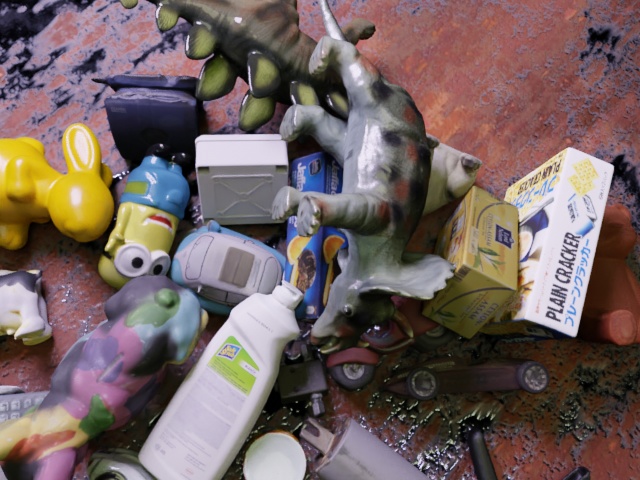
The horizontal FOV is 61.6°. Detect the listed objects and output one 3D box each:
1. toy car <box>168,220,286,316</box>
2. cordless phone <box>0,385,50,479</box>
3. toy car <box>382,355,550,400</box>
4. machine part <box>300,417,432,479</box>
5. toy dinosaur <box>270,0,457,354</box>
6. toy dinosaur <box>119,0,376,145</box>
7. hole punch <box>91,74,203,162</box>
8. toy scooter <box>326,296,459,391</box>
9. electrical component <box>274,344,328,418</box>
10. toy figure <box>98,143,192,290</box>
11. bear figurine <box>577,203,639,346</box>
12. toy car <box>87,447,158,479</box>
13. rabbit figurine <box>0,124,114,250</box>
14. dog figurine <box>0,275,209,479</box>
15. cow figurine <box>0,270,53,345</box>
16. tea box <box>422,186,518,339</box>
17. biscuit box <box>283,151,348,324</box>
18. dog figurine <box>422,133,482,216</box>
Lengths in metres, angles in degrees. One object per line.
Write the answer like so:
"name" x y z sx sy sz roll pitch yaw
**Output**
"toy car" -0.106 0.042 0.647 0.162 0.103 0.109 18 77 -1
"cordless phone" -0.317 0.233 0.594 0.184 0.089 0.146 1 76 -27
"toy car" 0.178 0.168 0.662 0.202 0.089 0.053 0 78 -7
"machine part" 0.079 0.288 0.627 0.243 0.079 0.079 36 75 2
"toy dinosaur" 0.058 -0.081 0.578 0.192 0.131 0.404 16 73 -26
"toy dinosaur" -0.066 -0.235 0.652 0.471 0.105 0.198 16 67 -30
"hole punch" -0.205 -0.152 0.676 0.142 0.116 0.092 3 85 -6
"toy scooter" 0.078 0.093 0.675 0.184 0.075 0.135 -25 79 -8
"electrical component" -0.025 0.172 0.652 0.063 0.021 0.094 -10 54 -9
"toy figure" -0.210 -0.025 0.658 0.082 0.089 0.180 16 72 -21
"bear figurine" 0.389 0.038 0.701 0.120 0.132 0.195 7 83 -10
"toy car" -0.172 0.297 0.593 0.202 0.073 0.056 38 79 2
"rabbit figurine" -0.312 -0.053 0.634 0.173 0.121 0.162 18 52 17
"dog figurine" -0.225 0.149 0.541 0.108 0.219 0.191 42 119 -6
"cow figurine" -0.403 0.088 0.614 0.167 0.068 0.098 -13 73 -14
"tea box" 0.185 0.022 0.652 0.068 0.098 0.170 27 41 -1
"biscuit box" -0.001 -0.002 0.651 0.062 0.059 0.202 15 72 -48
"dog figurine" 0.116 -0.044 0.714 0.172 0.121 0.190 17 105 -28
